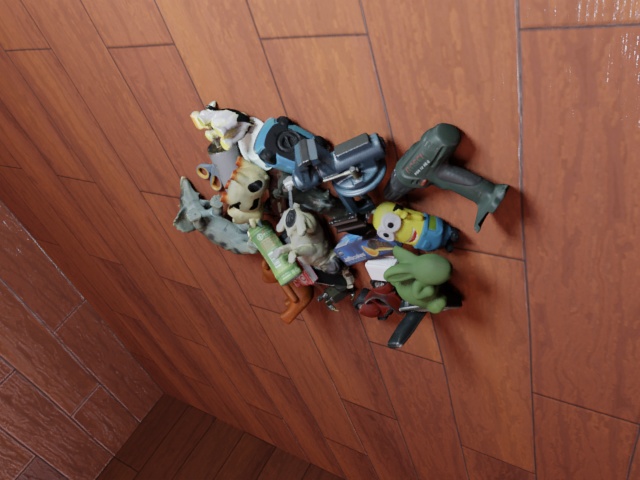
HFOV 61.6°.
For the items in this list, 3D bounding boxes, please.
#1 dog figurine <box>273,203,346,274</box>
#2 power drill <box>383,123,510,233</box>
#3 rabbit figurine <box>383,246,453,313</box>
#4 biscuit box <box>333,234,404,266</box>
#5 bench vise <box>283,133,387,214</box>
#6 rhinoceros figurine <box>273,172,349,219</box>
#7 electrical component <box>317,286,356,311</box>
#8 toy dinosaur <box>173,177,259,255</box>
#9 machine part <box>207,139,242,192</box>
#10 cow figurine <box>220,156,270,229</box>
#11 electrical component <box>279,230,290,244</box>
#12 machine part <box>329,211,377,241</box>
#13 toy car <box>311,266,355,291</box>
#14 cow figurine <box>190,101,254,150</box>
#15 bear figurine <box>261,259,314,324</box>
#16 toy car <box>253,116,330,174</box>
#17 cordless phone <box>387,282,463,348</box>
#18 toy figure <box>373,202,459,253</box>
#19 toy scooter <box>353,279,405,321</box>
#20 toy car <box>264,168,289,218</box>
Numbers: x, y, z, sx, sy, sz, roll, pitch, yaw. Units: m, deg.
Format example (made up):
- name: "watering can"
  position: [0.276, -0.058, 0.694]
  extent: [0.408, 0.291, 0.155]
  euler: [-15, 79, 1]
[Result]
- name: "dog figurine"
  position: [-0.005, -0.003, 1.375]
  extent: [0.190, 0.172, 0.121]
  euler: [9, -166, -36]
- name: "power drill"
  position: [0.243, -0.105, 1.039]
  extent: [0.207, 0.086, 0.232]
  euler: [39, 145, 11]
- name: "rabbit figurine"
  position: [0.227, 0.068, 1.181]
  extent: [0.159, 0.121, 0.170]
  euler: [22, 158, 2]
- name: "biscuit box"
  position: [0.120, 0.005, 1.292]
  extent: [0.062, 0.059, 0.203]
  euler: [46, 146, -15]
- name: "bench vise"
  position: [0.050, -0.117, 1.111]
  extent: [0.240, 0.224, 0.129]
  euler: [52, -170, -48]
- name: "rhinoceros figurine"
  position: [-0.016, -0.101, 1.247]
  extent: [0.190, 0.073, 0.112]
  euler: [25, 172, -25]
- name: "electrical component"
  position: [0.051, 0.157, 1.516]
  extent: [0.078, 0.102, 0.045]
  euler: [24, 146, 61]
- name: "toy dinosaur"
  position: [-0.269, -0.026, 1.566]
  extent: [0.405, 0.131, 0.192]
  euler: [33, 159, -3]
- name: "machine part"
  position: [-0.221, -0.172, 1.366]
  extent: [0.079, 0.079, 0.242]
  euler: [13, 141, 31]
- name: "cow figurine"
  position: [-0.175, -0.105, 1.317]
  extent: [0.127, 0.085, 0.195]
  euler: [23, 141, -9]
- name: "electrical component"
  position: [-0.071, -0.005, 1.466]
  extent: [0.075, 0.048, 0.119]
  euler: [42, 145, -9]
- name: "machine part"
  position: [0.083, -0.031, 1.166]
  extent: [0.084, 0.039, 0.138]
  euler: [-21, 159, 25]
- name: "toy car"
  position: [0.010, 0.091, 1.504]
  extent: [0.202, 0.056, 0.073]
  euler: [8, 131, 35]
- name: "cow figurine"
  position: [-0.230, -0.278, 1.248]
  extent: [0.168, 0.098, 0.068]
  euler: [34, 156, 39]
- name: "bear figurine"
  position: [-0.117, 0.131, 1.593]
  extent: [0.196, 0.120, 0.132]
  euler: [39, 113, -13]
- name: "toy car"
  position: [-0.060, -0.195, 1.187]
  extent: [0.162, 0.109, 0.103]
  euler: [22, 171, 3]
- name: "cordless phone"
  position: [0.243, 0.186, 1.292]
  extent: [0.147, 0.184, 0.088]
  euler: [-16, 116, 51]
- name: "toy figure"
  position: [0.200, -0.025, 1.144]
  extent: [0.180, 0.089, 0.082]
  euler: [13, 104, -9]
- name: "toy scooter"
  position: [0.173, 0.165, 1.431]
  extent: [0.135, 0.075, 0.183]
  euler: [33, 142, 2]
- name: "toy car"
  position: [-0.106, -0.120, 1.353]
  extent: [0.089, 0.053, 0.202]
  euler: [21, 143, 17]
